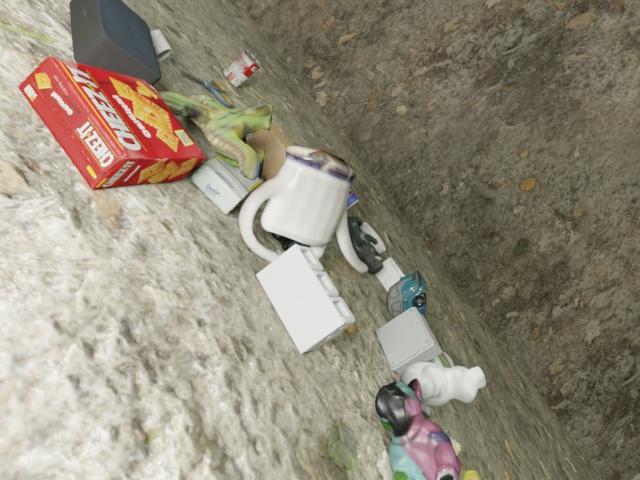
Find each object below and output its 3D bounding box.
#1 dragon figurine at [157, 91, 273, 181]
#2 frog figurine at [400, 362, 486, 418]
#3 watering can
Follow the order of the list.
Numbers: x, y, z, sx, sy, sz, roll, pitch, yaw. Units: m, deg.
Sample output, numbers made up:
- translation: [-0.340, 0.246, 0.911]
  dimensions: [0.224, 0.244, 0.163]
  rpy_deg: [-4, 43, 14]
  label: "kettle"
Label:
- translation: [-0.207, -0.207, 0.939]
  dimensions: [0.242, 0.120, 0.417]
  rpy_deg: [16, 19, -8]
  label: "dragon figurine"
- translation: [0.247, 0.287, 1.047]
  dimensions: [0.135, 0.158, 0.125]
  rpy_deg: [37, 19, -44]
  label: "frog figurine"
- translation: [0.003, -0.049, 0.975]
  dimensions: [0.346, 0.223, 0.105]
  rpy_deg: [15, 8, -43]
  label: "watering can"
